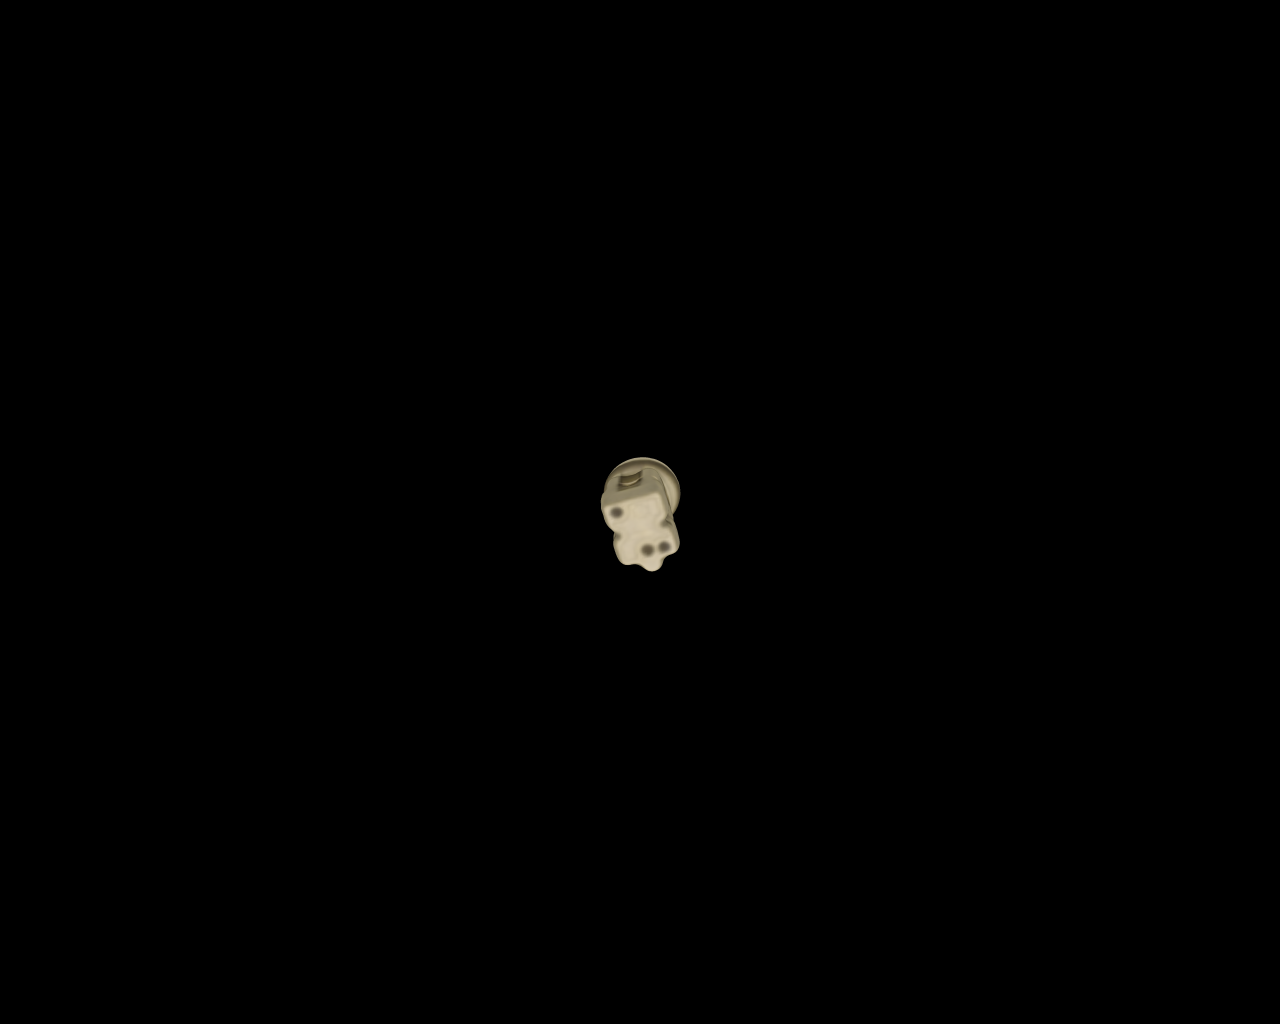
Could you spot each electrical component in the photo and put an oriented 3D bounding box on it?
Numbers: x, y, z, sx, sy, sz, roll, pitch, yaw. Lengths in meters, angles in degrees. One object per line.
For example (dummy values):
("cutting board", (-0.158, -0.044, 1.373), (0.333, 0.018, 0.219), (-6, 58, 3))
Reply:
("electrical component", (0.001, -0.003, 0.650), (0.048, 0.066, 0.055), (-13, 28, 7))
